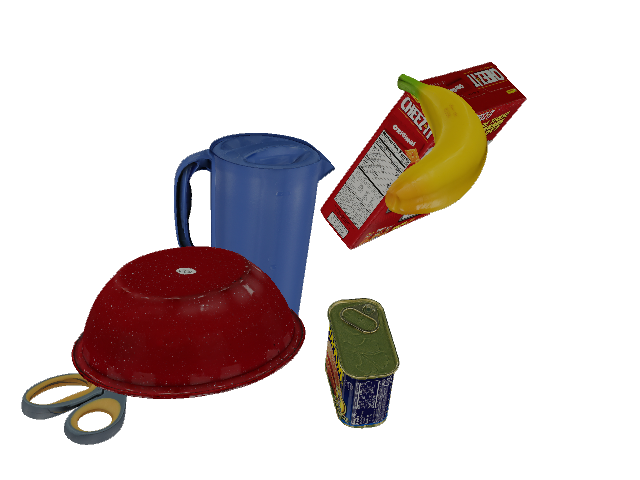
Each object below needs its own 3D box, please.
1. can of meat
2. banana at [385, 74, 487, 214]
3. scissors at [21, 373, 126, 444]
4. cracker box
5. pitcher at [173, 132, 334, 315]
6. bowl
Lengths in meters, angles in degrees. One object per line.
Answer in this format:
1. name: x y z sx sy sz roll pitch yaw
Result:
1. can of meat: 0.038 0.122 1.055 0.057 0.084 0.102 -5 43 -10
2. banana: 0.084 -0.064 0.754 0.069 0.037 0.197 5 30 3
3. scissors: -0.161 0.130 0.944 0.201 0.016 0.096 -12 35 -34
4. cracker box: 0.114 -0.099 1.225 0.163 0.072 0.214 -23 -23 -45
5. pitcher: -0.084 -0.001 1.289 0.149 0.243 0.144 18 26 28
6. bowl: -0.092 0.046 0.731 0.162 0.055 0.162 -2 21 1
